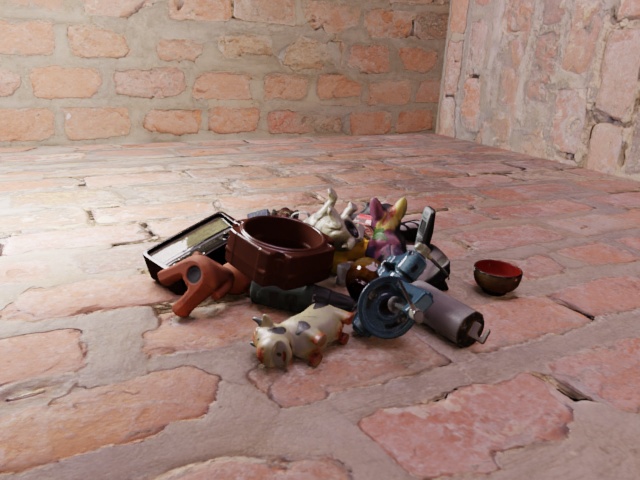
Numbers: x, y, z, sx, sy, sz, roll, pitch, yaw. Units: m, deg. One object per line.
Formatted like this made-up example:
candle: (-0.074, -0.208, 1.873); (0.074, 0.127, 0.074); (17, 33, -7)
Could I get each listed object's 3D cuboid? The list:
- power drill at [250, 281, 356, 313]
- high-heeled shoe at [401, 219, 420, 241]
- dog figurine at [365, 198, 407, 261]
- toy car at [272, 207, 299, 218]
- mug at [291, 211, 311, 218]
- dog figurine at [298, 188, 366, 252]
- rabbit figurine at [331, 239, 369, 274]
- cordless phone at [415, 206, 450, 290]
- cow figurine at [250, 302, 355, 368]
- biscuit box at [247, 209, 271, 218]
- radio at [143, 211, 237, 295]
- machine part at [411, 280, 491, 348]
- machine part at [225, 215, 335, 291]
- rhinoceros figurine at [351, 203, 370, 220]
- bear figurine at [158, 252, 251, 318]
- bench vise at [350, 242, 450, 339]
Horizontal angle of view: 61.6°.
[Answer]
power drill: (-0.031, 0.101, 1.203); (0.232, 0.085, 0.207); (4, 26, 3)
high-heeled shoe: (0.213, -0.040, 1.568); (0.249, 0.086, 0.145); (19, 36, -15)
dog figurine: (0.160, 0.012, 1.259); (0.109, 0.219, 0.192); (-1, 19, -1)
toy car: (-0.109, -0.062, 1.678); (0.089, 0.053, 0.202); (5, 18, -4)
mug: (-0.059, -0.024, 1.509); (0.107, 0.109, 0.081); (-5, 22, 20)
dog figurine: (0.000, -0.003, 1.273); (0.121, 0.190, 0.172); (37, 30, -27)
rabbit figurine: (0.093, 0.029, 1.401); (0.173, 0.121, 0.162); (13, 7, -15)
cordless phone: (0.269, 0.019, 1.300); (0.089, 0.184, 0.147); (4, 19, -10)
cow figurine: (-0.040, 0.170, 0.980); (0.127, 0.085, 0.195); (23, 29, 31)
biscuit box: (-0.148, 0.000, 1.381); (0.063, 0.059, 0.203); (-16, 37, 5)
radio: (-0.282, 0.027, 1.266); (0.229, 0.073, 0.131); (-34, 44, -31)
machine part: (0.247, 0.147, 1.095); (0.079, 0.079, 0.243); (-9, 24, -30)
machine part: (-0.084, 0.019, 1.156); (0.201, 0.087, 0.201); (-13, 33, -44)
rhinoceros figurine: (0.133, -0.059, 1.615); (0.190, 0.112, 0.073); (-13, 21, -19)
bear figurine: (-0.231, 0.091, 1.166); (0.132, 0.120, 0.195); (-35, -19, 13)
bench vise: (0.157, 0.102, 1.009); (0.223, 0.128, 0.241); (-39, 9, -7)
